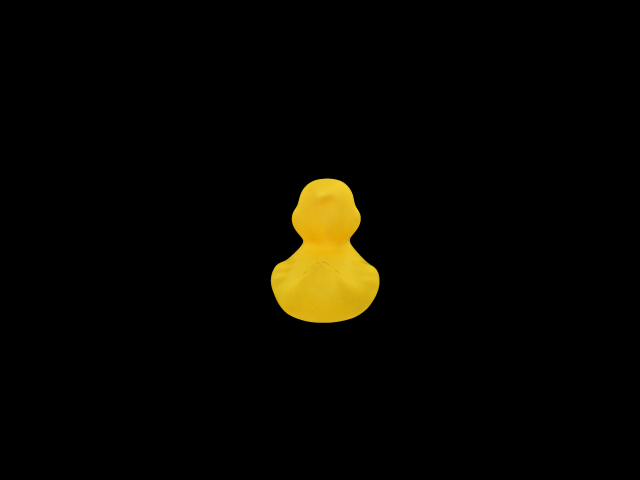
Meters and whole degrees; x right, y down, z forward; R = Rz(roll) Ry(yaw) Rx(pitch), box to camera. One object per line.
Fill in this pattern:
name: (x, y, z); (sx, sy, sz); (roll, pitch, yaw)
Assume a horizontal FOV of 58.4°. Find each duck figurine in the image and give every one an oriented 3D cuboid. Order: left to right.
duck figurine: (0.004, 0.001, 0.400); (0.077, 0.086, 0.104); (1, 19, 4)
